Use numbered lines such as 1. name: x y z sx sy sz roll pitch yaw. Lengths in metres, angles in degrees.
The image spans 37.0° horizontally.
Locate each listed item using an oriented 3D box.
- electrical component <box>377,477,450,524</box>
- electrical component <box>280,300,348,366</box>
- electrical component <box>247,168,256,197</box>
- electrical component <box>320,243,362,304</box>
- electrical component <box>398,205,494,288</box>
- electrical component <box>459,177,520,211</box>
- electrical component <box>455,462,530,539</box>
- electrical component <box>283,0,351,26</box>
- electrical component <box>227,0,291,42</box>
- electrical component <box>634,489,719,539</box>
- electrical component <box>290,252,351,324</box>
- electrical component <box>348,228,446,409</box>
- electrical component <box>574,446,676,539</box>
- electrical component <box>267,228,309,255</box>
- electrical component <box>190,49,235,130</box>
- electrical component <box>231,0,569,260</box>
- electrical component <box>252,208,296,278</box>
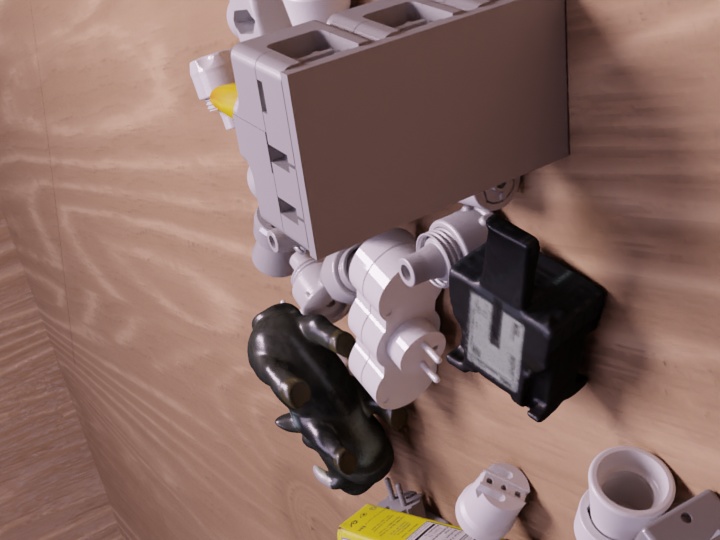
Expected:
1. electrical component: 0.036 0.202 0.859 0.066 0.047 0.076 10 119 63
2. electrical component: -0.054 0.063 0.932 0.076 0.047 0.065 64 157 9
3. electrical component: -0.055 -0.078 0.820 0.065 0.044 0.044 -27 85 62
4. electrical component: 0.000 0.000 0.765 0.043 0.043 0.062 68 156 0
5. electrical component: 0.052 -0.009 0.620 0.048 0.062 0.048 46 148 40
6. electrical component: 0.057 -0.055 0.598 0.065 0.044 0.044 22 130 53
7. electrical component: 0.089 0.153 0.714 0.040 0.040 0.046 56 149 25
8. electrical component: -0.024 -0.152 0.681 0.045 0.045 0.055 37 143 50
9. electrical component: -0.069 -0.179 0.757 0.079 0.043 0.077 20 128 60
10. electrical component: 0.176 0.144 0.505 0.083 0.047 0.075 53 153 31
11. electrical component: -0.034 0.010 0.845 0.062 0.048 0.048 53 153 36
12. electrical component: 0.032 0.045 0.723 0.073 0.052 0.138 48 150 39
13. electrical component: 0.140 0.127 0.573 0.045 0.045 0.055 49 151 37
14. electrical component: -0.038 -0.031 0.794 0.048 0.062 0.048 47 149 40
15. electrical component: -0.111 -0.146 0.877 0.043 0.043 0.062 7 118 64
16. electrical component: 0.021 -0.079 0.512 0.062 0.150 0.089 34 140 50
17. electrical component: -0.065 -0.027 0.880 0.045 0.045 0.055 54 153 29
